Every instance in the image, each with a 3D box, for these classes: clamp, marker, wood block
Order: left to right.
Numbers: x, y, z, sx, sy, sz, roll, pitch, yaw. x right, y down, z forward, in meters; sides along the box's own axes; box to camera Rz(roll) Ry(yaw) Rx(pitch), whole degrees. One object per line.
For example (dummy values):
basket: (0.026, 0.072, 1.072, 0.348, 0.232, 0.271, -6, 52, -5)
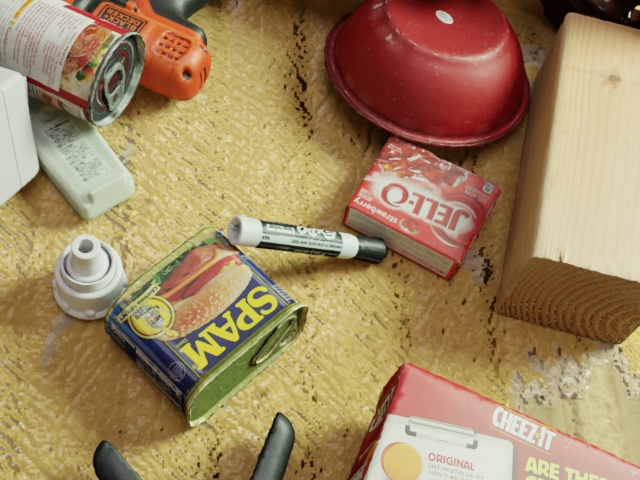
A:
clamp: (-0.052, 0.180, 0.615, 0.120, 0.039, 0.171, -17, 71, -12)
marker: (-0.005, 0.001, 0.705, 0.120, 0.020, 0.020, 8, 57, -34)
wood block: (0.191, -0.045, 0.744, 0.091, 0.090, 0.206, 15, 61, 1)

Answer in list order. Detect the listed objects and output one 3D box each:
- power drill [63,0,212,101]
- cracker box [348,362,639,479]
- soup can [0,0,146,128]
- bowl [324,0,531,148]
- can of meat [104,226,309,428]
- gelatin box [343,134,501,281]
power drill: (-0.136, -0.204, 0.806, 0.184, 0.057, 0.187, 26, 63, 7)
cracker box: (0.079, 0.202, 0.599, 0.164, 0.072, 0.213, 25, 60, -2)
soup can: (-0.178, -0.126, 0.716, 0.102, 0.068, 0.068, 25, 61, 9)
bowl: (0.087, -0.144, 0.788, 0.162, 0.055, 0.162, 7, 50, -8)
can of meat: (-0.072, 0.052, 0.673, 0.084, 0.057, 0.102, 42, 63, 18)
gelatin box: (0.072, -0.024, 0.749, 0.089, 0.030, 0.073, 28, 61, 8)
